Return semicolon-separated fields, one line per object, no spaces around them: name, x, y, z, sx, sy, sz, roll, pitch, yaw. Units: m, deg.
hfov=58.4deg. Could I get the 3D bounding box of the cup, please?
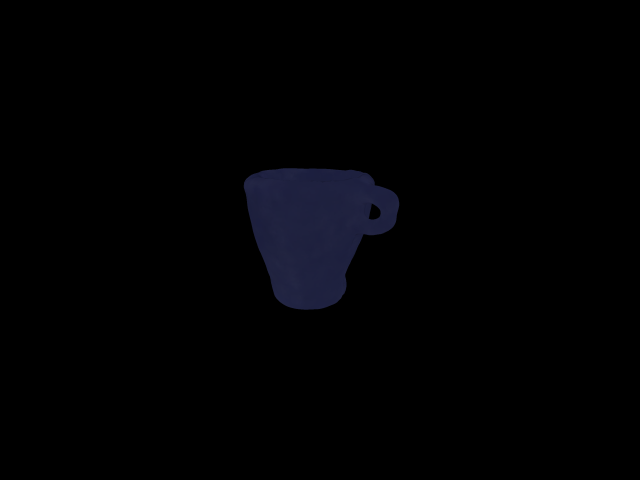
cup;0.004;0.001;0.400;0.117;0.095;0.092;11;17;38
